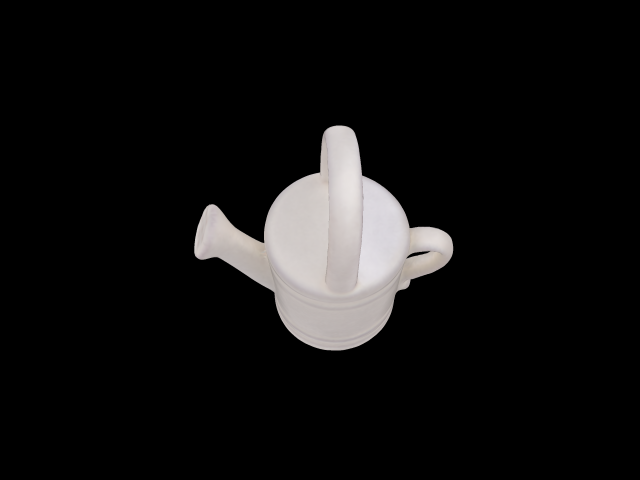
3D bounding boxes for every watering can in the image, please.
[{"bbox_3d":[0.004,0.003,0.399,0.173,0.194,0.100,-20,64,-10],"label":"watering can"}]
